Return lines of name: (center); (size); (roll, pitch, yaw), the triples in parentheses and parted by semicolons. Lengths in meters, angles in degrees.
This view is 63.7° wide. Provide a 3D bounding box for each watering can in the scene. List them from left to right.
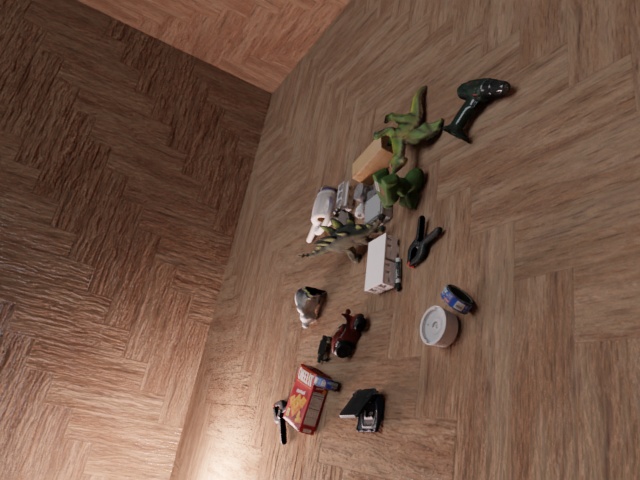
watering can: (0.007, -0.120, 2.379); (0.342, 0.104, 0.228); (135, 151, -65)

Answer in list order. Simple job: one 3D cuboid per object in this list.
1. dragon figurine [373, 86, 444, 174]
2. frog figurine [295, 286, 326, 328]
dragon figurine: (0.355, -0.416, 1.900); (0.245, 0.120, 0.413); (25, 76, 47)
frog figurine: (-0.055, 0.280, 2.158); (0.139, 0.123, 0.157); (-35, -35, -70)
